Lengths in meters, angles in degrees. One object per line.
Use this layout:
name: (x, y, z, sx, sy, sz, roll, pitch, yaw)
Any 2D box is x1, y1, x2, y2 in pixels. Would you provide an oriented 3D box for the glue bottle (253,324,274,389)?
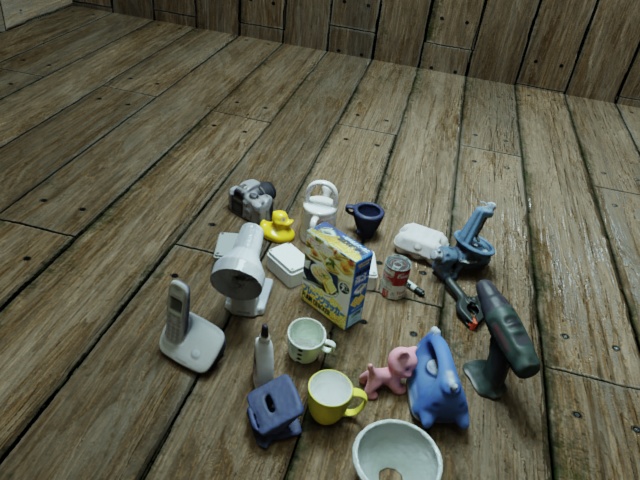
glue bottle: (-0.116, 0.236, 1.178, 0.037, 0.173, 0.078, -6, 38, -17)

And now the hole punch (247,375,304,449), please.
hole punch: (-0.090, 0.333, 1.120, 0.101, 0.091, 0.108, -9, 39, -21)

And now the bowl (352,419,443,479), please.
bowl: (0.137, 0.420, 1.054, 0.167, 0.075, 0.167, 5, 36, -3)

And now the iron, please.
iron: (0.250, 0.271, 1.223, 0.118, 0.141, 0.258, 3, 36, -6)

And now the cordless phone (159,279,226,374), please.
cordless phone: (-0.271, 0.181, 1.217, 0.147, 0.185, 0.094, 22, 38, 19)

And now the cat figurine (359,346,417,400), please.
cat figurine: (0.154, 0.273, 1.224, 0.128, 0.118, 0.067, -6, 38, -18)

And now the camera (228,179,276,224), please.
camera: (-0.186, -0.131, 1.733, 0.142, 0.101, 0.137, 30, 42, 28)

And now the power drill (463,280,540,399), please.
power drill: (0.381, 0.230, 1.245, 0.076, 0.208, 0.229, -6, 38, -18)

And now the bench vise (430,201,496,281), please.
bench vise: (0.401, 0.008, 1.545, 0.121, 0.220, 0.208, 33, 43, 32)

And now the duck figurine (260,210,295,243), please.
duck figurine: (-0.122, -0.047, 1.642, 0.104, 0.086, 0.077, 14, 36, 9)

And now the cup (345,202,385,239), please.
cup: (0.126, -0.055, 1.689, 0.117, 0.095, 0.092, 16, 37, 12)

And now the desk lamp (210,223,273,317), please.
desk lamp: (-0.177, 0.080, 1.348, 0.118, 0.213, 0.203, 9, 36, 3)

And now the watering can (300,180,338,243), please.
watering can: (-0.001, -0.090, 1.630, 0.101, 0.194, 0.172, 0, 36, -10)

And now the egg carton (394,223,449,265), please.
egg carton: (0.291, 0.011, 1.650, 0.150, 0.069, 0.107, 20, 38, 17)
